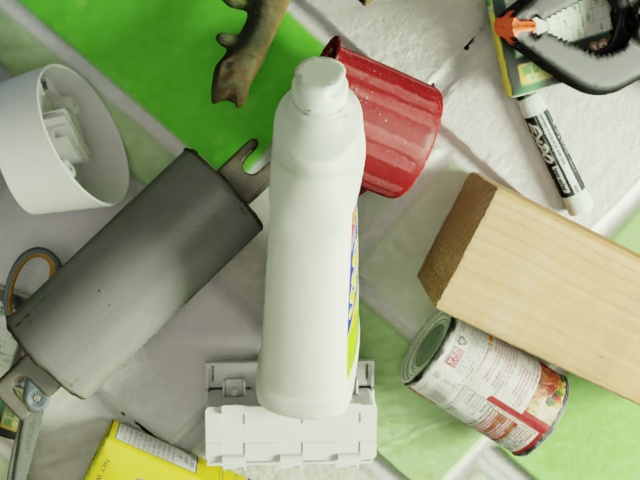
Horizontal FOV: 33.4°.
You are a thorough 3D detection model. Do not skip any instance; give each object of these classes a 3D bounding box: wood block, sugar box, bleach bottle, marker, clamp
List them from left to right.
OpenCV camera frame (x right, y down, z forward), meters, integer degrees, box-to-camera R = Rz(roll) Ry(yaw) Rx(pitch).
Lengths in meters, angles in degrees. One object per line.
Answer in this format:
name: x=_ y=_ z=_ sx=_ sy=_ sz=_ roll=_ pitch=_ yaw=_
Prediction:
sugar box: x=-0.094 y=0.212 z=0.786 sx=0.176 sy=0.048 sz=0.093 roll=25 pitch=99 yaw=-6
bleach bottle: x=-0.004 y=0.001 z=0.658 sx=0.068 sy=0.102 sz=0.251 roll=6 pitch=138 yaw=4
marker: x=0.160 y=-0.073 z=0.753 sx=0.020 sy=0.020 sz=0.121 roll=-28 pitch=101 yaw=3
wood block: x=0.183 y=0.040 z=0.742 sx=0.206 sy=0.091 sz=0.090 roll=25 pitch=99 yaw=-7
clamp: x=0.220 y=-0.137 z=0.719 sx=0.209 sy=0.036 sz=0.164 roll=-12 pitch=103 yaw=-14

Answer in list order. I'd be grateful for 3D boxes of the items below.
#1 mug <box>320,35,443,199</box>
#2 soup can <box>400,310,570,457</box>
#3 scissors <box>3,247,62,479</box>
mug: x=0.025 y=-0.070 z=0.720 sx=0.081 sy=0.093 sz=0.117 roll=21 pitch=130 yaw=-12
soup can: x=0.117 y=0.100 z=0.762 sx=0.102 sy=0.068 sz=0.068 roll=33 pitch=98 yaw=-8
scissors: x=-0.183 y=0.102 z=0.763 sx=0.096 sy=0.016 sz=0.202 roll=-4 pitch=104 yaw=-19
